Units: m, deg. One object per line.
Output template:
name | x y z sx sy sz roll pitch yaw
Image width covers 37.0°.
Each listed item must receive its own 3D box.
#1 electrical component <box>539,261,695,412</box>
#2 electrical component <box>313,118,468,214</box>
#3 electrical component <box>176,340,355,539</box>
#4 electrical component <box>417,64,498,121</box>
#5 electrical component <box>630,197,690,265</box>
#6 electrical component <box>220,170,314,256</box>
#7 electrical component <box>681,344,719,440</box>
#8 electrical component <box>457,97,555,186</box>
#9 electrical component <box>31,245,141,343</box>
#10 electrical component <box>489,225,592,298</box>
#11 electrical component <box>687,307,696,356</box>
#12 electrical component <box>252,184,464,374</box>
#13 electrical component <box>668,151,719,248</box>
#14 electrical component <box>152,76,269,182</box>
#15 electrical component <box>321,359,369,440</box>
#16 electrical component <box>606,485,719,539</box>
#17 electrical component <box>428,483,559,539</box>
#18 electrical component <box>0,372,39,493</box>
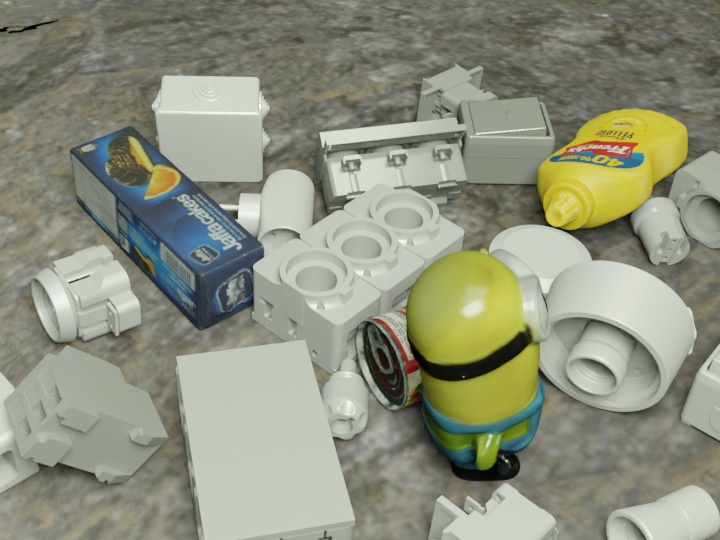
electrical component | 0.174 0.053 0.758 0.108 0.108 0.060 21 51 18
electrical component | 0.027 -0.087 0.927 0.121 0.078 0.063 -8 72 -13
electrical component | -0.064 0.124 0.690 0.089 0.061 0.150 -7 43 -12
electrical component | 0.095 -0.159 1.035 0.081 0.042 0.064 -30 55 -31
electrical component | 0.254 -0.032 0.908 0.040 0.040 0.046 -3 48 -8
electrical component | -0.079 -0.044 0.889 0.079 0.044 0.077 3 42 -1
electrical component | 0.284 0.077 0.772 0.062 0.061 0.096 30 48 26
electrical component | 0.124 -0.119 0.977 0.096 0.061 0.061 1 42 -4
electrical component | -0.207 0.020 0.798 0.057 0.058 0.078 -22 48 -30
electrical component | 0.139 0.006 0.847 0.080 0.051 0.080 2 42 -2
electrical component | 0.218 0.047 0.814 0.062 0.043 0.043 -3 42 -6
electrical component | 0.000 0.000 0.834 0.089 0.061 0.150 33 49 28
electrical component | 0.316 -0.054 0.929 0.056 0.050 0.089 -28 51 -32
electrical component | -0.129 -0.123 0.935 0.100 0.099 0.048 0 54 -4
electrical component | -0.010 0.087 0.756 0.035 0.035 0.061 5 39 1
electrical component | 0.196 0.163 0.685 0.065 0.044 0.044 -16 45 -27
electrical component | 0.085 0.170 0.666 0.081 0.042 0.064 34 48 28
electrical component | -0.254 0.102 0.708 0.056 0.050 0.089 -30 52 -32
